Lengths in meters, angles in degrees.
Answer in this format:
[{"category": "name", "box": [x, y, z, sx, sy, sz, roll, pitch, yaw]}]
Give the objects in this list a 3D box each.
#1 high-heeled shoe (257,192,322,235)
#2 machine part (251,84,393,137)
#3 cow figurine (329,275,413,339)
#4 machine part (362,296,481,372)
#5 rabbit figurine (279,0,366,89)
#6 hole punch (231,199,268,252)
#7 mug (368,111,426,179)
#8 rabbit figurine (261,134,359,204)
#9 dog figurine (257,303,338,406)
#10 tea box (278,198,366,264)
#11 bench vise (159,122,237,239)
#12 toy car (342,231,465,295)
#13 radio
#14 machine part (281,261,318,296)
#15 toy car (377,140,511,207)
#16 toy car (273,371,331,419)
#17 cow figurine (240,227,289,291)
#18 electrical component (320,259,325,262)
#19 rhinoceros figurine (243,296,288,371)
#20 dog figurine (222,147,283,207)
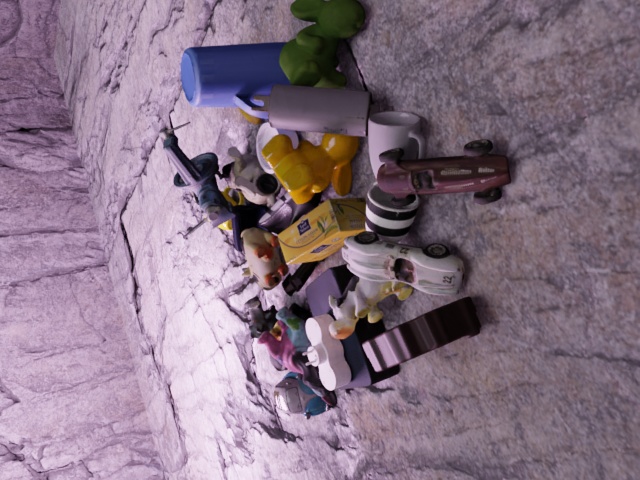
[{"category": "high-heeled shoe", "box": [-0.064, -0.079, 1.180, 0.145, 0.086, 0.249, -63, 19, -3]}, {"category": "machine part", "box": [0.001, -0.220, 0.917, 0.079, 0.243, 0.079, 7, -89, -83]}, {"category": "cow figurine", "box": [0.073, 0.096, 0.946, 0.167, 0.068, 0.098, -38, 52, 7]}, {"category": "machine part", "box": [0.155, 0.145, 0.814, 0.179, 0.179, 0.056, -41, 68, 52]}, {"category": "rabbit figurine", "box": [0.013, -0.362, 0.962, 0.170, 0.121, 0.159, -45, 54, 31]}, {"category": "hole punch", "box": [-0.187, -0.032, 1.343, 0.116, 0.092, 0.142, 13, 113, 58]}, {"category": "mug", "box": [0.128, -0.142, 0.863, 0.110, 0.081, 0.107, 30, 133, 40]}, {"category": "rabbit figurine", "box": [0.006, -0.141, 0.986, 0.122, 0.173, 0.162, 49, 180, 38]}, {"category": "dog figurine", "box": [-0.020, 0.247, 1.156, 0.219, 0.191, 0.108, 42, 97, 10]}, {"category": "tea box", "box": [0.009, -0.016, 1.024, 0.169, 0.098, 0.068, -32, 72, 46]}, {"category": "bench vise", "box": [-0.287, -0.145, 1.222, 0.224, 0.129, 0.240, -98, -19, -49]}, {"category": "toy car", "box": [0.128, 0.038, 0.857, 0.202, 0.056, 0.073, 11, 132, 23]}, {"category": "radio", "box": [0.056, 0.171, 1.052, 0.131, 0.073, 0.229, -39, 65, 54]}, {"category": "machine part", "box": [-0.048, 0.084, 1.189, 0.039, 0.084, 0.139, 33, 153, -7]}, {"category": "toy car", "box": [0.170, -0.092, 0.777, 0.202, 0.053, 0.089, 3, 119, 39]}, {"category": "toy car", "box": [-0.055, 0.351, 1.237, 0.162, 0.103, 0.109, -14, 86, 54]}, {"category": "cow figurine", "box": [-0.138, 0.049, 1.259, 0.127, 0.085, 0.194, 35, 152, 36]}, {"category": "electrical component", "box": [-0.002, -0.003, 1.133, 0.063, 0.021, 0.093, 28, 122, 49]}, {"category": "rhinoceros figurine", "box": [-0.117, 0.222, 1.286, 0.190, 0.112, 0.073, 61, 145, 13]}, {"category": "dog figurine", "box": [-0.162, -0.133, 1.285, 0.190, 0.121, 0.172, 134, 123, -67]}]
